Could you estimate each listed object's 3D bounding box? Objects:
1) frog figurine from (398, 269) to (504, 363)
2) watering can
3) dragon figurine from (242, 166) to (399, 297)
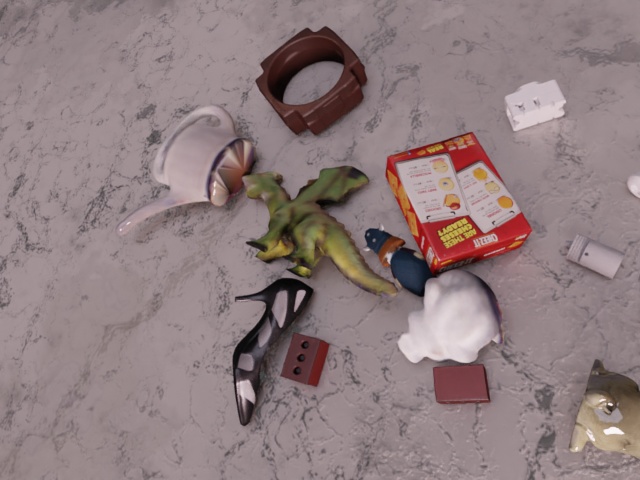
[{"bbox_3d":[0.193,0.124,0.796,0.159,0.122,0.138,-19,82,0],"label":"frog figurine"},{"bbox_3d":[-0.273,-0.131,1.085,0.226,0.102,0.351,21,76,27],"label":"watering can"},{"bbox_3d":[0.003,-0.048,0.944,0.412,0.120,0.246,16,66,31],"label":"dragon figurine"}]
